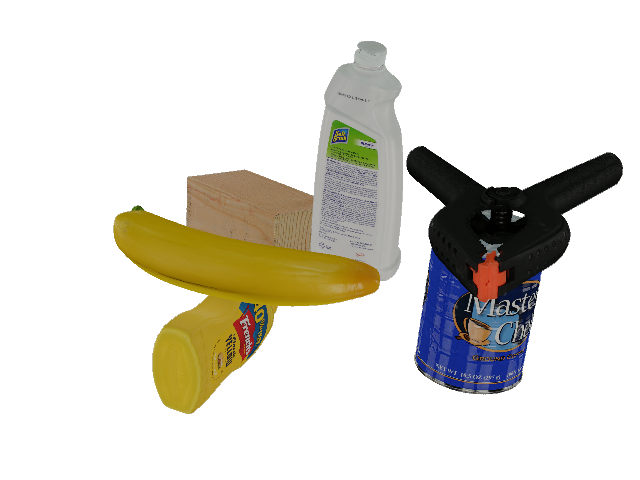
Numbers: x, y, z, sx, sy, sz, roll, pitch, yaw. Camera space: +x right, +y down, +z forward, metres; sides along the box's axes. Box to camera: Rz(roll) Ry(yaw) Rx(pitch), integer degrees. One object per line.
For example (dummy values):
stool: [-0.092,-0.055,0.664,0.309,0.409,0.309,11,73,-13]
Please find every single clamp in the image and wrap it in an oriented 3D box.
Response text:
clamp: [0.120,-0.021,0.760,0.165,0.036,0.209,6,28,20]

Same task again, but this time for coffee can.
coffee can: [0.145,0.054,0.976,0.103,0.140,0.103,5,23,-2]

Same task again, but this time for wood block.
wood block: [-0.075,-0.018,1.296,0.090,0.090,0.206,-9,20,-34]

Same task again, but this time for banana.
banana: [-0.062,0.008,0.672,0.198,0.037,0.069,17,35,27]

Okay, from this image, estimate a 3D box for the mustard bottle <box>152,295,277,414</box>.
mustard bottle: [-0.098,0.093,1.102,0.058,0.096,0.191,12,27,23]

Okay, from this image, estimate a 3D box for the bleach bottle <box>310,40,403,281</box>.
bleach bottle: [0.047,-0.083,1.112,0.103,0.251,0.068,13,33,12]
